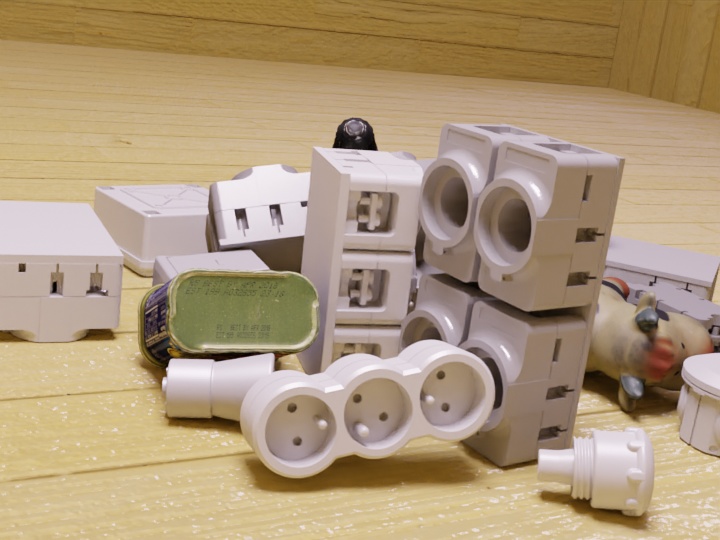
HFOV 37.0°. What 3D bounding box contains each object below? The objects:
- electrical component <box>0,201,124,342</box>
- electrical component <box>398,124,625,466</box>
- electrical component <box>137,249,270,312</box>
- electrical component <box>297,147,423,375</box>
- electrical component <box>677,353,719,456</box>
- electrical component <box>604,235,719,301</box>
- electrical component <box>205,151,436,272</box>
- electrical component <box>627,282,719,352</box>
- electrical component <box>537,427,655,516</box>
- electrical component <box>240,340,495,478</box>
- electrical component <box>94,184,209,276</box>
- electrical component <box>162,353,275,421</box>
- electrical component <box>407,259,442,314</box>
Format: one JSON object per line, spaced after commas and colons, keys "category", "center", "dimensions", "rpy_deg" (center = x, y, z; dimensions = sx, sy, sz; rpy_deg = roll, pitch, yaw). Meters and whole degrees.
{"category": "electrical component", "center": [-0.234, -0.003, 0.791], "dimensions": [0.089, 0.061, 0.150], "rpy_deg": [0, 17, -24]}
{"category": "electrical component", "center": [0.085, 0.012, 0.656], "dimensions": [0.060, 0.186, 0.105], "rpy_deg": [-4, 19, -34]}
{"category": "electrical component", "center": [-0.110, 0.020, 0.769], "dimensions": [0.096, 0.061, 0.062], "rpy_deg": [1, 17, -23]}
{"category": "electrical component", "center": [0.000, 0.000, 0.726], "dimensions": [0.062, 0.150, 0.089], "rpy_deg": [2, 17, -15]}
{"category": "electrical component", "center": [0.250, 0.089, 0.710], "dimensions": [0.080, 0.051, 0.080], "rpy_deg": [7, 16, -2]}
{"category": "electrical component", "center": [0.220, 0.008, 0.969], "dimensions": [0.186, 0.060, 0.105], "rpy_deg": [13, 17, 20]}
{"category": "electrical component", "center": [-0.027, -0.039, 0.864], "dimensions": [0.186, 0.060, 0.105], "rpy_deg": [-7, -19, -13]}
{"category": "electrical component", "center": [0.246, 0.050, 0.840], "dimensions": [0.050, 0.055, 0.089], "rpy_deg": [-1, 17, -28]}
{"category": "electrical component", "center": [0.130, 0.110, 0.596], "dimensions": [0.062, 0.048, 0.048], "rpy_deg": [2, 15, 8]}
{"category": "electrical component", "center": [0.000, 0.074, 0.613], "dimensions": [0.138, 0.052, 0.074], "rpy_deg": [-11, 8, -15]}
{"category": "electrical component", "center": [-0.169, -0.039, 0.961], "dimensions": [0.109, 0.056, 0.109], "rpy_deg": [-5, 20, -38]}
{"category": "electrical component", "center": [-0.084, 0.071, 0.641], "dimensions": [0.065, 0.044, 0.044], "rpy_deg": [2, 16, -3]}
{"category": "electrical component", "center": [0.057, 0.010, 0.861], "dimensions": [0.044, 0.079, 0.077], "rpy_deg": [39, 11, -11]}
